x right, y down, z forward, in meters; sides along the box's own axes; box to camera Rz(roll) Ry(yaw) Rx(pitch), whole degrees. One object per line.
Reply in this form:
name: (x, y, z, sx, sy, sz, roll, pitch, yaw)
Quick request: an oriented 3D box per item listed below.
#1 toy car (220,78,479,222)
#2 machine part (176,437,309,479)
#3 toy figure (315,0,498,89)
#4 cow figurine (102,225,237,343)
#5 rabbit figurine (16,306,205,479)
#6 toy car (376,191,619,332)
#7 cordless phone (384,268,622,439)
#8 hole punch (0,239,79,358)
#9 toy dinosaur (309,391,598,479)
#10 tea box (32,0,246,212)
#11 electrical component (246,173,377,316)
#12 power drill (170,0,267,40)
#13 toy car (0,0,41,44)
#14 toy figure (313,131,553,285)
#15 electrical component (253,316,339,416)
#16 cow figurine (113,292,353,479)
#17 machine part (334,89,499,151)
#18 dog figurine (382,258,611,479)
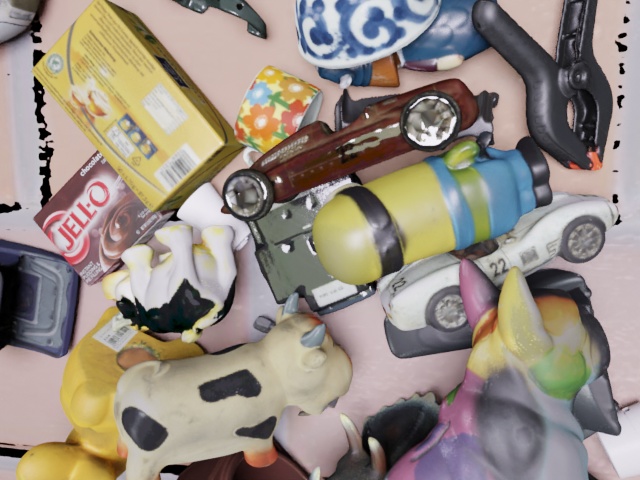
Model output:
toy car: (0.015, -0.066, 0.395, 0.202, 0.089, 0.053, -18, 102, 19)
machine part: (-0.049, 0.281, 0.464, 0.087, 0.201, 0.201, -40, 90, 11)
toy figure: (0.073, -0.163, 0.453, 0.155, 0.064, 0.057, -15, 138, 16)
cow figurine: (-0.140, 0.051, 0.488, 0.167, 0.068, 0.098, -25, 72, 42)
rabbit figurine: (-0.199, 0.179, 0.515, 0.122, 0.162, 0.173, 25, 119, -7)
toy car: (0.143, 0.013, 0.442, 0.202, 0.073, 0.056, -29, 104, 1)
cordless phone: (0.154, 0.111, 0.478, 0.184, 0.089, 0.146, -13, 94, 22)
hole punch: (-0.314, 0.061, 0.546, 0.116, 0.092, 0.142, 21, 106, 37)
toy dinosaur: (0.177, 0.250, 0.470, 0.405, 0.131, 0.192, 9, 100, 2)
tea box: (-0.163, -0.120, 0.494, 0.098, 0.068, 0.169, -39, 89, 12)
electrical component: (-0.001, -0.001, 0.489, 0.115, 0.058, 0.134, -22, 94, 14)
power drill: (-0.048, -0.283, 0.446, 0.232, 0.086, 0.207, 22, 105, 8)
toy car: (-0.309, -0.238, 0.482, 0.103, 0.109, 0.161, 10, 103, 4)
toy figure: (0.081, -0.025, 0.403, 0.180, 0.089, 0.082, -17, 88, 6)
electrical component: (-0.025, 0.125, 0.520, 0.102, 0.045, 0.078, 17, 72, 4)
cow figurine: (-0.064, 0.118, 0.437, 0.195, 0.086, 0.127, -6, 115, -23)
machine part: (0.078, -0.106, 0.457, 0.139, 0.084, 0.039, 3, 131, 21)
dog figurine: (0.106, 0.125, 0.360, 0.192, 0.108, 0.219, -8, 92, -7)
